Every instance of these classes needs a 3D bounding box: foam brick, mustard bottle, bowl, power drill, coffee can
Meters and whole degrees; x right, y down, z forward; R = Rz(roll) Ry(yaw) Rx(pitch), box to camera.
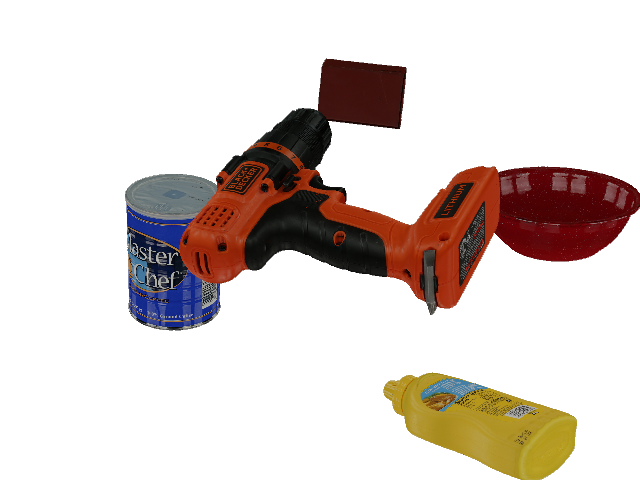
[{"bbox_3d":[0.038,-0.135,0.982,0.078,0.051,0.053,7,17,5],"label":"foam brick"},{"bbox_3d":[0.138,0.168,1.017,0.192,0.058,0.096,15,22,41],"label":"mustard bottle"},{"bbox_3d":[0.230,-0.022,1.048,0.162,0.055,0.162,-1,23,0],"label":"bowl"},{"bbox_3d":[0.022,-0.026,0.723,0.188,0.057,0.184,9,41,23],"label":"power drill"},{"bbox_3d":[-0.159,0.012,1.159,0.103,0.140,0.103,3,27,-2],"label":"coffee can"}]
